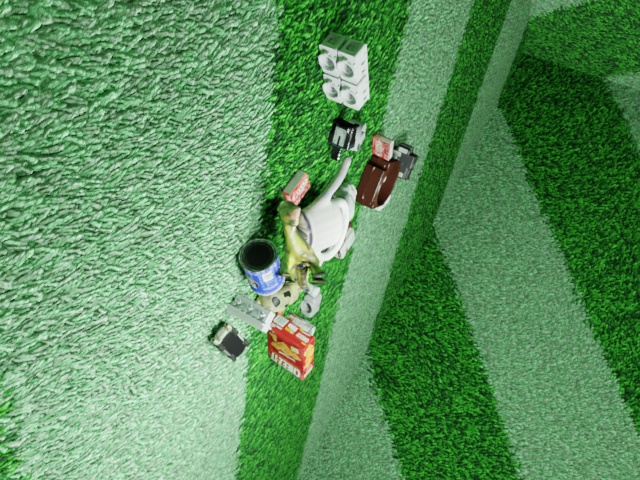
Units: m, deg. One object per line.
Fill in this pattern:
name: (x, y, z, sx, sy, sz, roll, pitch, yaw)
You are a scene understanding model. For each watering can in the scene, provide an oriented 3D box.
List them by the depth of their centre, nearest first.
watering can: (0.005, -0.079, 1.564, 0.226, 0.105, 0.340, -20, 126, -38)

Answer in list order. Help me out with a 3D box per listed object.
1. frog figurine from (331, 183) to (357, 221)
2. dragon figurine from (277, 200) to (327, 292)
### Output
frog figurine: (0.084, -0.124, 1.727, 0.161, 0.123, 0.135, -26, 120, -41)
dragon figurine: (-0.067, 0.004, 1.409, 0.405, 0.122, 0.246, 98, -20, -74)
